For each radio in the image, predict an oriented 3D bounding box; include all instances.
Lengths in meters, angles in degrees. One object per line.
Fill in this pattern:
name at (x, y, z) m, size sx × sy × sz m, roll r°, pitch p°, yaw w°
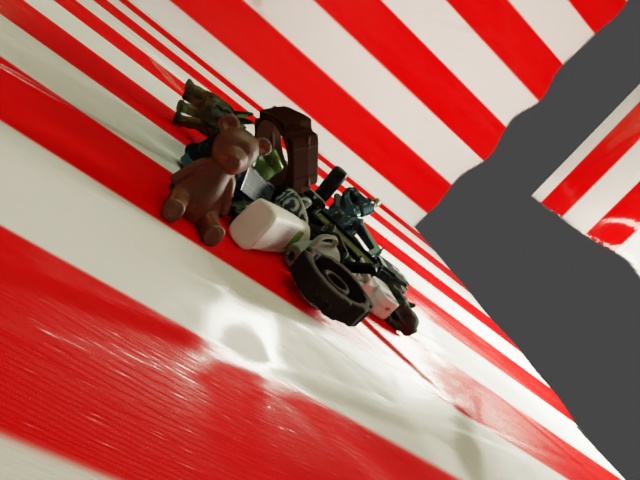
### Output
radio at (0.046, 0.018, 1.409) m, size 0.230 × 0.073 × 0.131 m, roll 42°, pitch 13°, yaw 6°

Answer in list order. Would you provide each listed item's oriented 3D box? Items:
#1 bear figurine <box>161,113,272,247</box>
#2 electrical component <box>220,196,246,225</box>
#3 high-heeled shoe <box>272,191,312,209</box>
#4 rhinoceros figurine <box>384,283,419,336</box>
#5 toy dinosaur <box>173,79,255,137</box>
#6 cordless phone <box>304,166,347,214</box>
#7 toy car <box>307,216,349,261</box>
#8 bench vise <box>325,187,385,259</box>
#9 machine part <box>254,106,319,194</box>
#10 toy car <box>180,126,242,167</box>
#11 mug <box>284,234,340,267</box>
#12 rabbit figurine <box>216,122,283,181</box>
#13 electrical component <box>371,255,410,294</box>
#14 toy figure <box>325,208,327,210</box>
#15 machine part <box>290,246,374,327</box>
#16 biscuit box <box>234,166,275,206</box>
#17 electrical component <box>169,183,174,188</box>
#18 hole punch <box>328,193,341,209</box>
bear figurine at (-0.172, -0.107, 0.923) m, size 0.120 × 0.196 × 0.132 m, roll 38°, pitch 14°, yaw -29°
electrical component at (-0.178, -0.058, 1.090) m, size 0.078 × 0.045 × 0.102 m, roll 6°, pitch 24°, yaw -20°
high-heeled shoe at (-0.100, -0.120, 1.424) m, size 0.145 × 0.086 × 0.249 m, roll 43°, pitch 5°, yaw -5°
rhinoceros figurine at (0.202, 0.166, 1.371) m, size 0.112 × 0.073 × 0.190 m, roll 34°, pitch 15°, yaw -22°
toy dinosaur at (-0.280, -0.315, 1.416) m, size 0.198 × 0.105 × 0.472 m, roll 24°, pitch 1°, yaw -15°
cordless phone at (-0.021, -0.161, 1.565) m, size 0.146 × 0.184 × 0.089 m, roll 42°, pitch 17°, yaw 2°
toy car at (-0.003, -0.004, 1.259) m, size 0.202 × 0.053 × 0.089 m, roll 25°, pitch -38°, yaw 60°
bench vise at (0.108, -0.031, 1.542) m, size 0.223 × 0.128 × 0.241 m, roll -17°, pitch 60°, yaw -31°
machine part at (-0.091, -0.229, 1.381) m, size 0.087 × 0.200 × 0.202 m, roll -18°, pitch 35°, yaw -31°
toy car at (-0.216, -0.176, 1.181) m, size 0.109 × 0.162 × 0.102 m, roll 40°, pitch -20°, yaw 34°
mug at (-0.014, 0.033, 1.135) m, size 0.107 × 0.109 × 0.081 m, roll 7°, pitch 43°, yaw -46°
rabbit figurine at (-0.198, -0.209, 1.280) m, size 0.170 × 0.159 × 0.121 m, roll 56°, pitch -2°, yaw -39°
electrical component at (0.205, 0.109, 1.607) m, size 0.134 × 0.058 × 0.115 m, roll 37°, pitch 15°, yaw -18°
toy figure at (0.037, -0.049, 1.646) m, size 0.154 × 0.064 × 0.058 m, roll 46°, pitch 38°, yaw 5°
machine part at (0.021, 0.091, 1.039) m, size 0.179 × 0.056 × 0.179 m, roll 39°, pitch 14°, yaw -12°
biscuit box at (-0.157, -0.118, 1.158) m, size 0.059 × 0.062 × 0.202 m, roll 19°, pitch -7°, yaw 12°
electrical component at (-0.236, -0.103, 1.054) m, size 0.075 × 0.047 × 0.119 m, roll 42°, pitch 14°, yaw 2°
hole punch at (0.054, -0.073, 1.754) m, size 0.142 × 0.092 × 0.116 m, roll 34°, pitch 43°, yaw -39°
